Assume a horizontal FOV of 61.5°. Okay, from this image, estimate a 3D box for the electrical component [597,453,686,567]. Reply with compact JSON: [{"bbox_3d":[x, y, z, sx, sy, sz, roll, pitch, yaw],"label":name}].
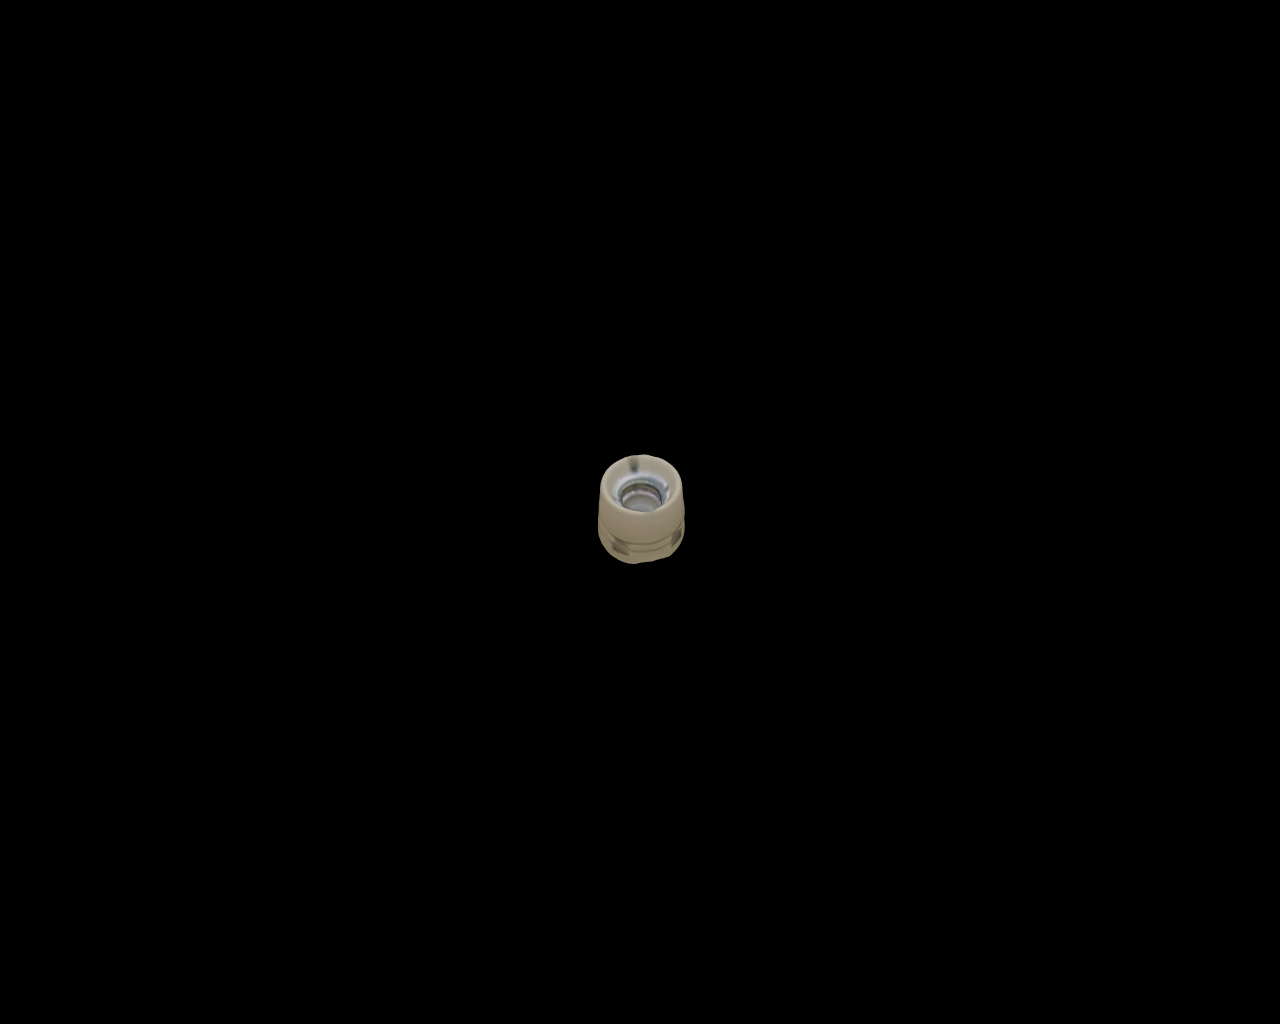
[{"bbox_3d":[0.001,-0.003,0.650,0.055,0.055,0.047,0,-39,0],"label":"electrical component"}]
